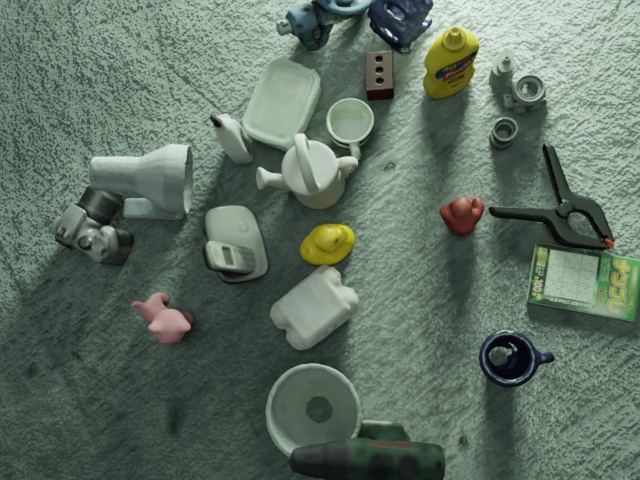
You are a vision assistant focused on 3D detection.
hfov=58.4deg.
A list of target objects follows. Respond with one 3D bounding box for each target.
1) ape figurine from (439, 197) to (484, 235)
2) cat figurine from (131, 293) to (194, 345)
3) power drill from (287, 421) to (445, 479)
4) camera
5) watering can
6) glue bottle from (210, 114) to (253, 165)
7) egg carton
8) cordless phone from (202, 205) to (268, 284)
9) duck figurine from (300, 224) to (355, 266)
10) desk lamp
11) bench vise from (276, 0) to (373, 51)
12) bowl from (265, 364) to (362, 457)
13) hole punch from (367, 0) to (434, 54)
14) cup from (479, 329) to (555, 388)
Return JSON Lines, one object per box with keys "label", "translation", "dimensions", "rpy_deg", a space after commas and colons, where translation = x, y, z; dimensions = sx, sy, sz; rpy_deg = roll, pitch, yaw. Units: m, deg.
{"label": "ape figurine", "translation": [0.250, -0.050, 1.007], "dimensions": [0.077, 0.092, 0.076], "rpy_deg": [7, 82, 10]}
{"label": "cat figurine", "translation": [-0.288, 0.147, 1.046], "dimensions": [0.127, 0.118, 0.067], "rpy_deg": [32, 87, 13]}
{"label": "power drill", "translation": [0.080, 0.341, 0.910], "dimensions": [0.229, 0.208, 0.076], "rpy_deg": [-1, 81, 9]}
{"label": "camera", "translation": [-0.434, -0.038, 1.108], "dimensions": [0.143, 0.101, 0.137], "rpy_deg": [26, 86, 12]}
{"label": "watering can", "translation": [-0.023, -0.119, 1.009], "dimensions": [0.173, 0.194, 0.101], "rpy_deg": [-33, 77, 3]}
{"label": "glue bottle", "translation": [-0.169, -0.196, 1.055], "dimensions": [0.037, 0.173, 0.078], "rpy_deg": [-18, 78, 6]}
{"label": "egg carton", "translation": [-0.009, 0.123, 1.031], "dimensions": [0.150, 0.069, 0.107], "rpy_deg": [-40, 77, 1]}
{"label": "cordless phone", "translation": [-0.166, 0.001, 1.016], "dimensions": [0.094, 0.185, 0.147], "rpy_deg": [-21, 78, 5]}
{"label": "duck figurine", "translation": [0.010, 0.004, 1.039], "dimensions": [0.104, 0.086, 0.077], "rpy_deg": [-22, 78, 5]}
{"label": "desk lamp", "translation": [-0.304, -0.100, 1.040], "dimensions": [0.203, 0.214, 0.118], "rpy_deg": [0, 81, 9]}
{"label": "bench vise", "translation": [0.016, -0.443, 1.042], "dimensions": [0.121, 0.220, 0.207], "rpy_deg": [41, 89, 13]}
{"label": "bowl", "translation": [-0.007, 0.299, 0.999], "dimensions": [0.167, 0.075, 0.167], "rpy_deg": [-1, 81, 9]}
{"label": "hole punch", "translation": [0.152, -0.428, 1.084], "dimensions": [0.101, 0.091, 0.108], "rpy_deg": [-46, 77, 0]}
{"label": "cup", "translation": [0.321, 0.195, 0.954], "dimensions": [0.117, 0.095, 0.092], "rpy_deg": [-4, 80, 8]}
